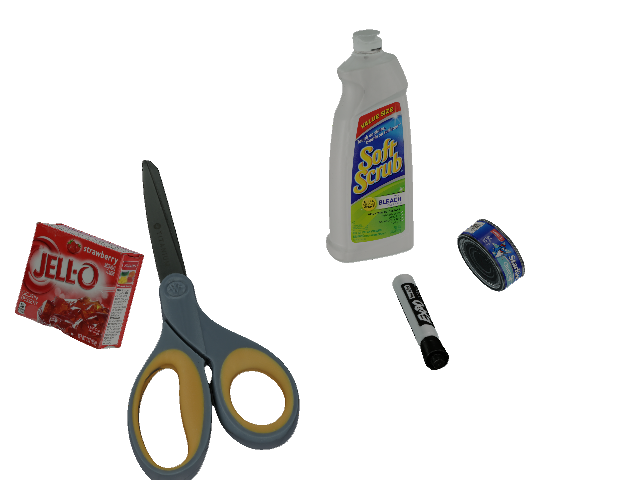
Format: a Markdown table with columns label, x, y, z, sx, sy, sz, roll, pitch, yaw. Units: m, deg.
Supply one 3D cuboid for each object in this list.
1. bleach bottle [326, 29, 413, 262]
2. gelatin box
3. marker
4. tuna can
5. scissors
| label | x | y | z | sx | sy | sz | roll | pitch | yaw |
| --- | --- | --- | --- | --- | --- | --- | --- | --- | --- |
| bleach bottle | 0.050 | -0.105 | 1.182 | 0.102 | 0.251 | 0.068 | -10 | 24 | -13 |
| gelatin box | -0.181 | 0.032 | 0.795 | 0.089 | 0.073 | 0.030 | 19 | 6 | 28 |
| marker | 0.079 | 0.064 | 0.852 | 0.020 | 0.020 | 0.121 | 0 | 28 | -10 |
| tuna can | 0.203 | 0.018 | 1.280 | 0.033 | 0.086 | 0.086 | -36 | 10 | -14 |
| scissors | -0.058 | 0.035 | 0.575 | 0.096 | 0.201 | 0.016 | 1 | -35 | -1 |
